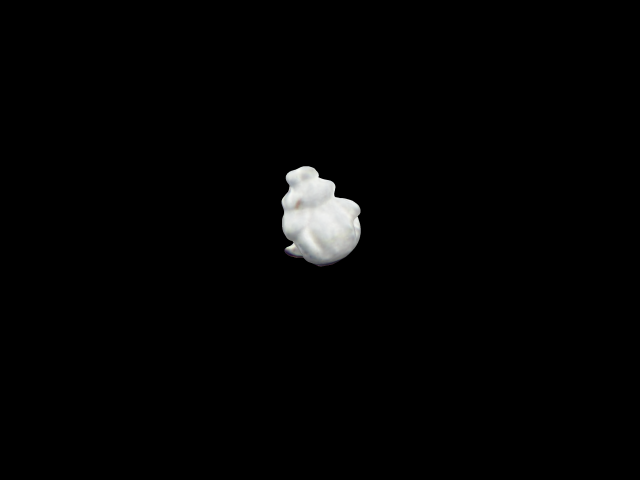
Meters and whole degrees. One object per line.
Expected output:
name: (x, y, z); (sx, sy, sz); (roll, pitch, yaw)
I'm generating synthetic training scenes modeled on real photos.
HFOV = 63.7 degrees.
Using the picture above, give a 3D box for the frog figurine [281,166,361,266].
frog figurine: (0.003, -0.043, 0.850); (0.138, 0.156, 0.125); (-11, 36, -15)
